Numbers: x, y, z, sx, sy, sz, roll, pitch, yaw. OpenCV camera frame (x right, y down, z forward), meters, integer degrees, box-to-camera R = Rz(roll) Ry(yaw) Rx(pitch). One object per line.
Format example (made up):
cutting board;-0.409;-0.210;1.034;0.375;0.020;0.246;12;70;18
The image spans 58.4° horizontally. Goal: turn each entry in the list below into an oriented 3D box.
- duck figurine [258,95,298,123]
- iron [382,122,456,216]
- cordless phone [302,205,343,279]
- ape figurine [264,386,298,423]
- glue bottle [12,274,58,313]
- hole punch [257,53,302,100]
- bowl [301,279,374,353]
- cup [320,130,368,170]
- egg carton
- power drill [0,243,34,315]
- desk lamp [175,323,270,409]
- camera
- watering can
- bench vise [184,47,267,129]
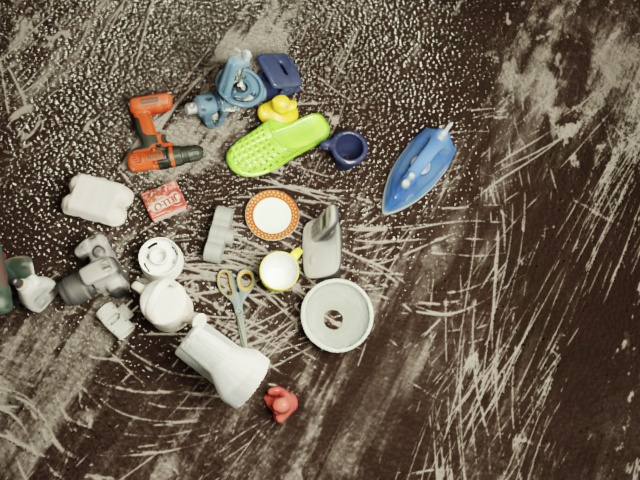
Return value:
duck figurine;-0.105;-0.333;1.444;0.104;0.086;0.077;-2;74;-7
iron;0.243;-0.178;1.409;0.118;0.141;0.258;36;73;5
cordless phone;0.012;0.005;1.305;0.094;0.185;0.147;-2;74;-7
ape figurine;-0.084;0.356;1.239;0.076;0.092;0.078;5;73;-5
glue bottle;-0.610;0.104;1.211;0.037;0.173;0.078;36;73;5
hole punch;-0.104;-0.430;1.470;0.101;0.091;0.108;-26;78;-13
bowl;0.036;0.177;1.315;0.167;0.074;0.167;2;73;-6
cup;0.054;-0.215;1.423;0.118;0.095;0.092;8;73;-4
egg carton;-0.516;-0.092;1.334;0.150;0.069;0.107;14;72;-2
power drill;-0.674;0.054;1.200;0.076;0.208;0.229;-16;76;-10
desk lamp;-0.210;0.251;1.192;0.203;0.213;0.118;34;73;4
camera;-0.513;0.075;1.268;0.137;0.101;0.143;-27;78;-13
watering can;-0.324;0.136;1.223;0.173;0.194;0.101;8;73;-4
bench vise;-0.218;-0.355;1.368;0.121;0.219;0.208;43;74;7
